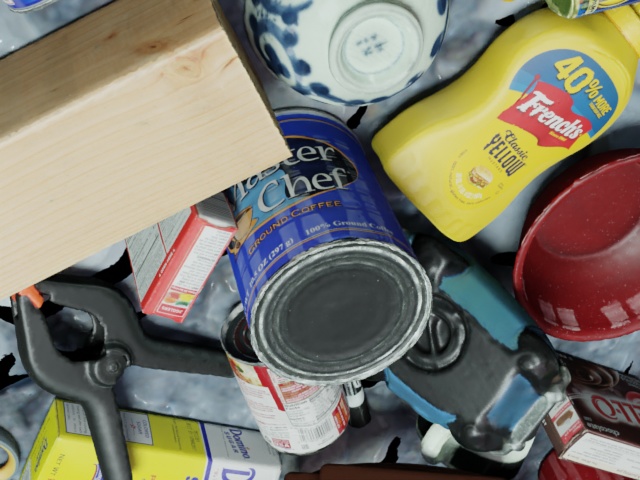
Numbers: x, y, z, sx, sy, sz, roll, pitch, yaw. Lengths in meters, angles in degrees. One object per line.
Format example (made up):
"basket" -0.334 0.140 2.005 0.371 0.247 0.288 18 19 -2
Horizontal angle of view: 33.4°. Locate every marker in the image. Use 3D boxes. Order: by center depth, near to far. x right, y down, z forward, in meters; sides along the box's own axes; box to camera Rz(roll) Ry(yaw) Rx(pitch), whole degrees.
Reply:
"marker" 0.020 0.096 0.785 0.020 0.020 0.121 -18 129 -3

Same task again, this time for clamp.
"clamp" -0.144 0.089 0.697 0.171 0.039 0.120 39 73 -30

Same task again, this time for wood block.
"wood block" -0.133 -0.054 0.580 0.206 0.090 0.090 -27 129 3

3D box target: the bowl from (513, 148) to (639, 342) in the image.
"bowl" 0.200 -0.006 0.737 0.162 0.055 0.162 -8 128 -11

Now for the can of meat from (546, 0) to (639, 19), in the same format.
"can of meat" 0.166 -0.180 0.589 0.084 0.057 0.102 -14 120 -2

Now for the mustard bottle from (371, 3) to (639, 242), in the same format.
"mustard bottle" 0.132 -0.086 0.654 0.192 0.058 0.096 -39 127 13

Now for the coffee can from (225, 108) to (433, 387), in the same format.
"coffee can" -0.004 0.001 0.626 0.102 0.140 0.103 -8 128 -11

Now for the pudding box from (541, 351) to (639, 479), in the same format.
"pudding box" 0.219 0.137 0.830 0.113 0.090 0.039 17 120 -27

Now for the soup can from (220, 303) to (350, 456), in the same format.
"soup can" -0.022 0.093 0.739 0.068 0.068 0.102 -20 130 -2

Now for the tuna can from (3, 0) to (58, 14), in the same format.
"tuna can" -0.127 -0.150 0.511 0.086 0.086 0.033 -34 127 10

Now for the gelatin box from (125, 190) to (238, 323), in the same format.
"gelatin box" -0.084 -0.008 0.629 0.030 0.089 0.073 17 120 -30

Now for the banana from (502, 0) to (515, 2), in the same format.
"banana" 0.135 -0.203 0.509 0.069 0.037 0.198 20 119 -37

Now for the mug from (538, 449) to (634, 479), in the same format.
"mug" 0.232 0.227 0.908 0.093 0.081 0.117 9 123 -23

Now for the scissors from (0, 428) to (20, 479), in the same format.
"scissors" -0.251 0.110 0.717 0.096 0.016 0.202 -1 127 -18

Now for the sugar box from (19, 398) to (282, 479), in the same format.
"sugar box" -0.124 0.176 0.786 0.176 0.048 0.093 15 120 -25
